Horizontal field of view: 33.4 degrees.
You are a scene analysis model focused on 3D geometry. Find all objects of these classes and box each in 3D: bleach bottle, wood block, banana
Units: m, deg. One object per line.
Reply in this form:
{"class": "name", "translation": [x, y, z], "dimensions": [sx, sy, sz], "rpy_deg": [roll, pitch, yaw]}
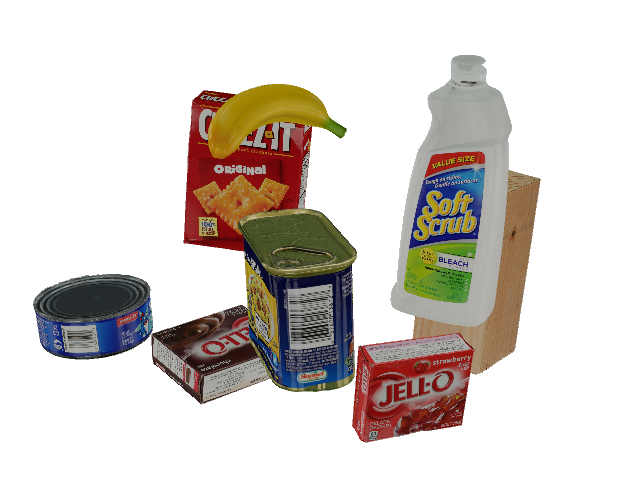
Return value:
{"class": "bleach bottle", "translation": [0.121, -0.047, 0.983], "dimensions": [0.103, 0.251, 0.068], "rpy_deg": [13, 30, 23]}
{"class": "wood block", "translation": [0.170, 0.028, 1.172], "dimensions": [0.090, 0.206, 0.090], "rpy_deg": [19, 25, 34]}
{"class": "banana", "translation": [-0.050, -0.119, 1.021], "dimensions": [0.070, 0.037, 0.197], "rpy_deg": [42, 34, 23]}

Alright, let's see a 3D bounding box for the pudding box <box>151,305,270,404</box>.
{"class": "pudding box", "translation": [-0.095, 0.109, 1.045], "dimensions": [0.113, 0.039, 0.090], "rpy_deg": [-19, 33, -35]}

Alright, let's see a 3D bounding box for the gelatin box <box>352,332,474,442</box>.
{"class": "gelatin box", "translation": [0.071, 0.114, 0.832], "dimensions": [0.089, 0.073, 0.030], "rpy_deg": [-6, 29, -19]}

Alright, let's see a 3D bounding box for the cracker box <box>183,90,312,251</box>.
{"class": "cracker box", "translation": [-0.103, -0.091, 1.505], "dimensions": [0.164, 0.214, 0.072], "rpy_deg": [9, 21, 6]}

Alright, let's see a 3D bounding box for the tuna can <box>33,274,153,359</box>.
{"class": "tuna can", "translation": [-0.168, 0.056, 0.796], "dimensions": [0.086, 0.034, 0.086], "rpy_deg": [-3, 20, 1]}

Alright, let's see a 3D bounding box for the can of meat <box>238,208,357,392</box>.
{"class": "can of meat", "translation": [-0.014, 0.036, 0.665], "dimensions": [0.057, 0.084, 0.102], "rpy_deg": [-7, 21, -15]}
